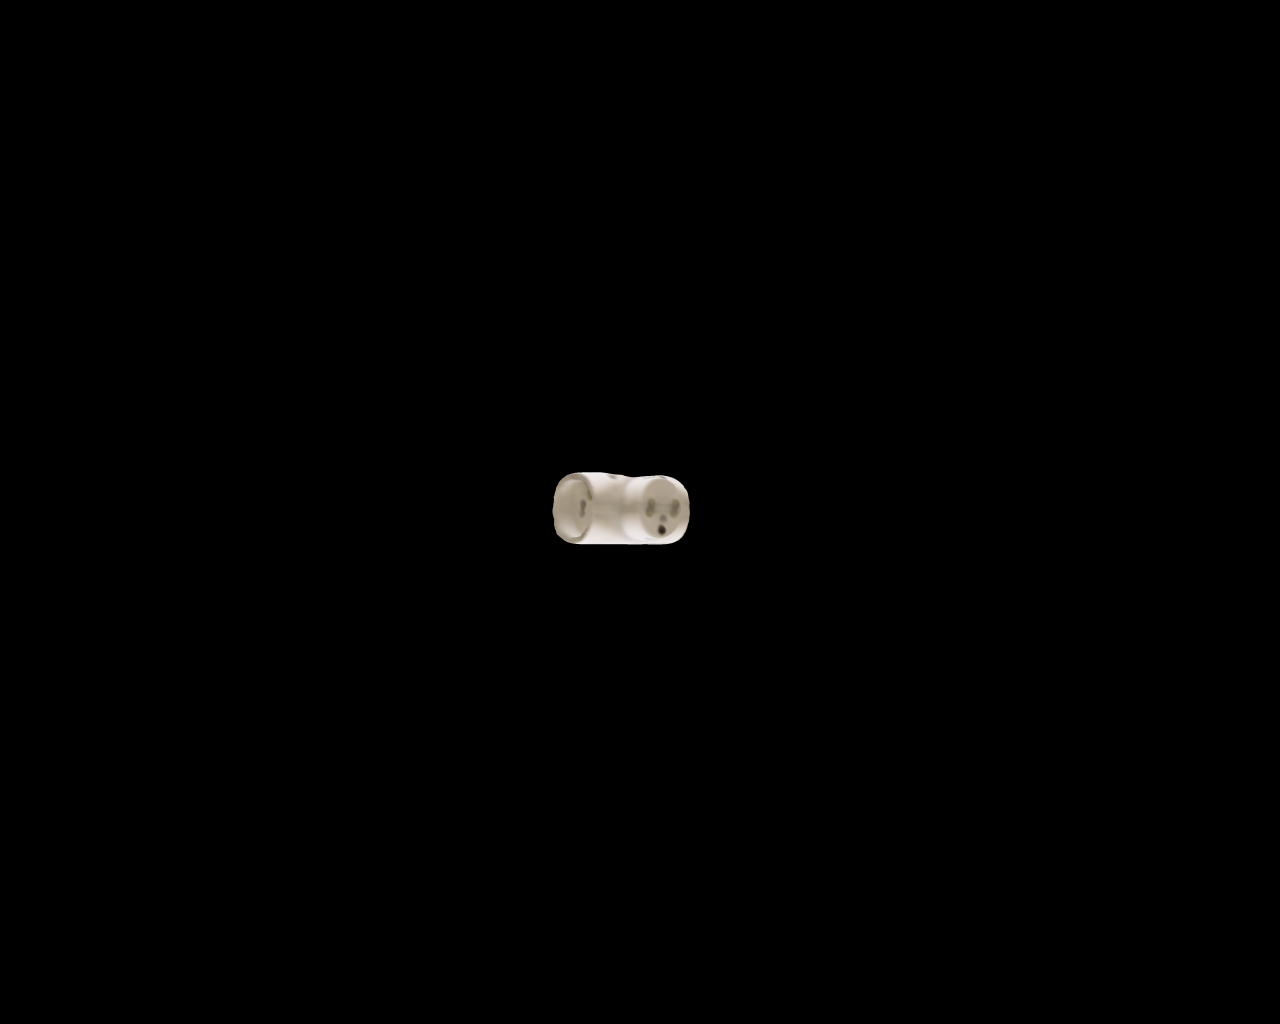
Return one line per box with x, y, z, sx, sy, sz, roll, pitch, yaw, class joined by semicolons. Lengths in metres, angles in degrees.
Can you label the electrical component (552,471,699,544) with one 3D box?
0.001;-0.003;0.650;0.077;0.044;0.079;2;-2;-40;electrical component
